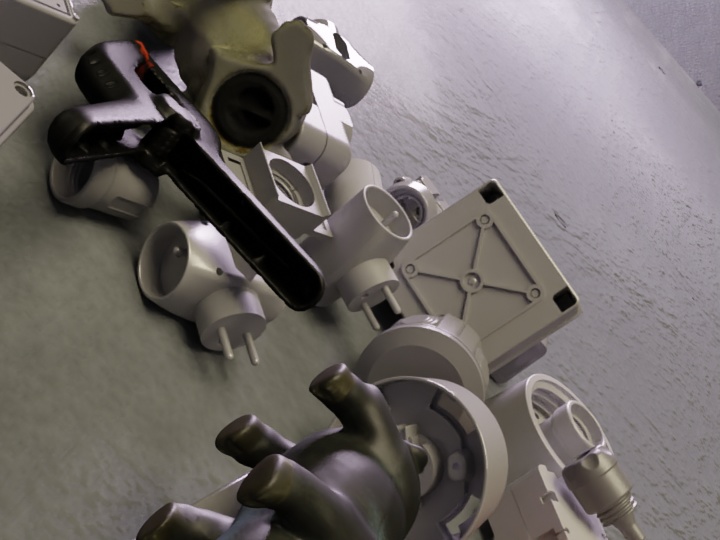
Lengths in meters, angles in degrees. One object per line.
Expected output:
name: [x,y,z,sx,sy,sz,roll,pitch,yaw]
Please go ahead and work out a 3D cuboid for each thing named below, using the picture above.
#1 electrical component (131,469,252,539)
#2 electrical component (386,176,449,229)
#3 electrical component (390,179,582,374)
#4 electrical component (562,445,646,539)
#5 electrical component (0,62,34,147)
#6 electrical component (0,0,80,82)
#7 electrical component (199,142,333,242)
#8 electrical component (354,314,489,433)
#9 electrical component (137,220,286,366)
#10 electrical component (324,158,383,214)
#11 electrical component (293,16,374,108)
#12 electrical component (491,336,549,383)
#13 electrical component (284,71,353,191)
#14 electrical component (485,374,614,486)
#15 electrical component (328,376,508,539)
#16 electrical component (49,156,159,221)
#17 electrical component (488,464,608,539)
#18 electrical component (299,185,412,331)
electrical component: [-0.056,0.151,0.435,0.108,0.056,0.109,55,27,9]
electrical component: [0.043,-0.046,0.843,0.066,0.048,0.055,55,20,9]
electrical component: [0.080,0.012,0.749,0.108,0.109,0.056,57,4,14]
electrical component: [0.153,0.140,0.661,0.061,0.035,0.035,56,28,7]
electrical component: [-0.217,-0.075,0.475,0.109,0.056,0.108,41,28,-17]
electrical component: [-0.202,-0.146,0.582,0.096,0.061,0.061,15,43,-49]
electrical component: [-0.060,-0.037,0.657,0.081,0.064,0.042,19,41,-45]
electrical component: [0.040,0.067,0.661,0.080,0.080,0.051,50,22,-1]
electrical component: [-0.074,0.017,0.589,0.077,0.043,0.079,17,42,-47]
electrical component: [-0.002,-0.038,0.767,0.043,0.043,0.081,32,32,-31]
electrical component: [-0.033,-0.184,0.905,0.077,0.043,0.079,29,33,-35]
electrical component: [0.098,0.035,0.818,0.089,0.050,0.055,46,27,-9]
electrical component: [-0.046,-0.103,0.772,0.059,0.054,0.095,23,38,-42]
electrical component: [0.136,0.124,0.754,0.108,0.060,0.108,36,30,-25]
electrical component: [0.029,0.106,0.578,0.099,0.099,0.064,59,22,16]
electrical component: [-0.138,-0.049,0.583,0.046,0.040,0.040,22,38,-51]
electrical component: [0.118,0.176,0.666,0.050,0.056,0.089,21,39,-44]
electrical component: [0.000,0.000,0.686,0.044,0.077,0.079,3,53,-56]
